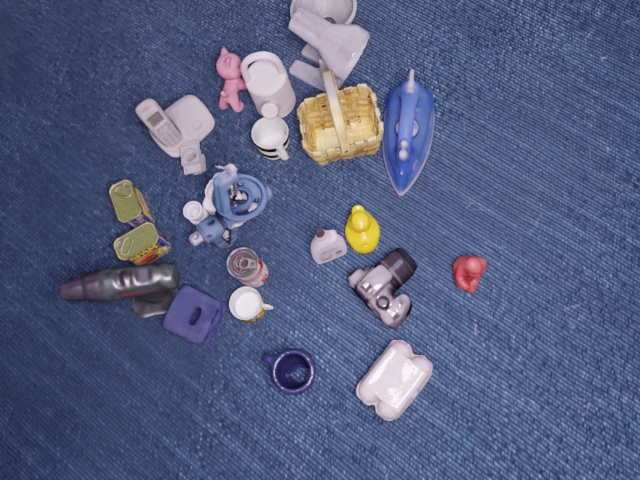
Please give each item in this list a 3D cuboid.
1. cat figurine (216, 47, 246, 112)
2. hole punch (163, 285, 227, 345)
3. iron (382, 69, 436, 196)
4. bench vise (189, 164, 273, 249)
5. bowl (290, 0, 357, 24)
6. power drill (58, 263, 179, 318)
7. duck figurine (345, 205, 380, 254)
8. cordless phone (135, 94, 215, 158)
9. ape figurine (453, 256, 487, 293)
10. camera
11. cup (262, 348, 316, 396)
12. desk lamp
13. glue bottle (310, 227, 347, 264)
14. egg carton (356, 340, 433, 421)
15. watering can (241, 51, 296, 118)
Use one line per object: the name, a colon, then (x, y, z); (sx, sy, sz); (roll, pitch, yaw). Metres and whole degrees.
cat figurine: (-0.219, -0.393, 1.386); (0.067, 0.118, 0.128); (7, 74, 10)
hole punch: (-0.269, 0.163, 1.240); (0.101, 0.091, 0.109); (22, 78, 14)
iron: (0.193, -0.240, 1.269); (0.118, 0.141, 0.258); (5, 74, 10)
bench vise: (-0.196, -0.068, 1.231); (0.121, 0.220, 0.207); (26, 79, 15)
bowl: (0.012, -0.557, 1.425); (0.167, 0.075, 0.167); (-2, 73, 7)
power drill: (-0.396, 0.108, 1.212); (0.229, 0.208, 0.075); (-14, 72, 4)
duck figurine: (0.090, -0.027, 1.248); (0.077, 0.086, 0.104); (-11, 72, 5)
cordless phone: (-0.340, -0.289, 1.336); (0.147, 0.185, 0.094); (-44, 72, -6)
ape figurine: (0.312, 0.062, 1.187); (0.078, 0.092, 0.076); (-30, 71, -1)
camera: (0.147, 0.091, 1.197); (0.137, 0.101, 0.143); (-42, 72, -6)
cup: (-0.060, 0.268, 1.176); (0.117, 0.095, 0.092); (22, 78, 14)
desk lamp: (0.014, -0.431, 1.314); (0.203, 0.214, 0.118); (29, 80, 15)
glue bottle: (0.011, 0.004, 1.204); (0.078, 0.173, 0.037); (-21, 71, 2)
egg carton: (0.151, 0.283, 1.155); (0.107, 0.069, 0.150); (36, 81, 16)
watering can: (-0.119, -0.362, 1.322); (0.101, 0.194, 0.172); (-30, 71, -1)
